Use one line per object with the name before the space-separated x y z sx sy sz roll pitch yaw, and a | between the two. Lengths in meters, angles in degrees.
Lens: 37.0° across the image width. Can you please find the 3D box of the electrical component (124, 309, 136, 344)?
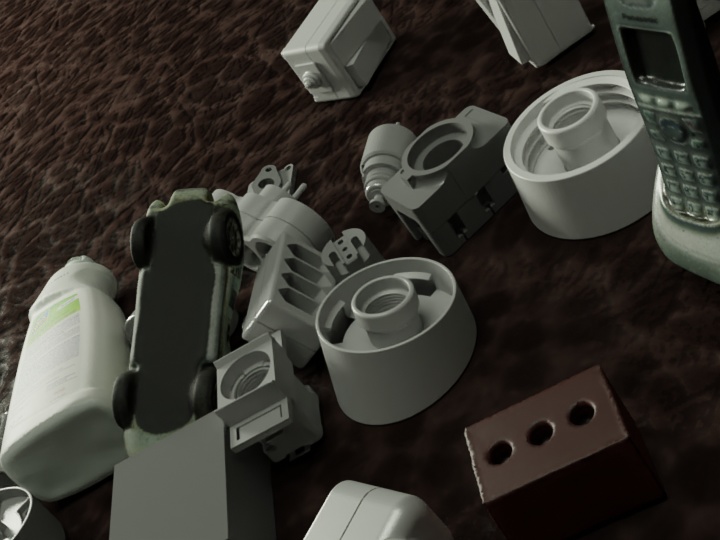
electrical component | -0.150 0.033 0.830 0.040 0.040 0.078 -16 26 29

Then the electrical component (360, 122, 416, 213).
electrical component | 0.020 -0.074 0.798 0.040 0.040 0.078 -15 41 30

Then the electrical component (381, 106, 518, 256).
electrical component | 0.065 -0.064 0.732 0.089 0.055 0.050 -44 35 -8

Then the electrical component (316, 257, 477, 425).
electrical component | 0.022 0.040 0.665 0.099 0.064 0.099 -15 34 10

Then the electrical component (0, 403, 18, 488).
electrical component | -0.280 0.140 0.807 0.077 0.044 0.079 20 90 51

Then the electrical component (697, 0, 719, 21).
electrical component | 0.244 -0.216 0.736 0.121 0.078 0.063 -33 57 8

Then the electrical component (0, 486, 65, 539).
electrical component | -0.250 0.191 0.717 0.099 0.064 0.099 -24 37 20

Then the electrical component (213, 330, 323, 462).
electrical component | -0.055 0.081 0.667 0.042 0.063 0.081 -30 35 14

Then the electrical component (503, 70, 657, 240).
electrical component | 0.142 -0.079 0.675 0.108 0.060 0.108 -24 37 20

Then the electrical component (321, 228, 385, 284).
electrical component | 0.000 0.000 0.725 0.040 0.046 0.040 -23 37 18

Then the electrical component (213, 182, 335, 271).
electrical component | -0.069 -0.041 0.830 0.138 0.052 0.073 11 57 48

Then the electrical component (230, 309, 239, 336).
electrical component | -0.119 0.031 0.799 0.040 0.046 0.040 -24 37 20

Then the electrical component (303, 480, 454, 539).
electrical component | 0.003 0.158 0.534 0.059 0.053 0.095 3 51 44

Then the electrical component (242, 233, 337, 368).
electrical component | -0.056 0.032 0.736 0.075 0.047 0.083 -52 18 30

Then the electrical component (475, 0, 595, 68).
electrical component | 0.122 -0.209 0.811 0.061 0.096 0.061 -35 35 5

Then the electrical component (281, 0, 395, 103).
electrical component | -0.018 -0.195 0.953 0.061 0.061 0.096 1 50 43
